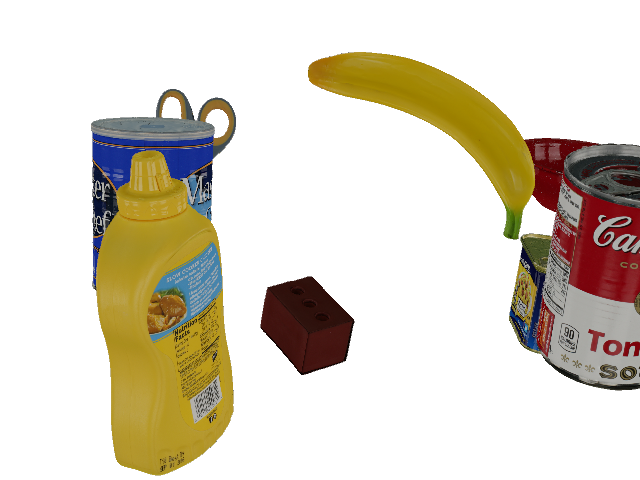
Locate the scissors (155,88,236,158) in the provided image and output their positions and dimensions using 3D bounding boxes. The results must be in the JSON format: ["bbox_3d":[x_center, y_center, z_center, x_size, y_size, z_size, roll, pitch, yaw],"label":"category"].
[{"bbox_3d":[-0.120,-0.069,1.145,0.096,0.202,0.016,-16,-4,-21],"label":"scissors"}]

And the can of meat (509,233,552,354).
[{"bbox_3d":[0.211,0.050,0.979,0.057,0.084,0.102,7,18,-2],"label":"can of meat"}]

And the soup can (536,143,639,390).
[{"bbox_3d":[0.145,0.013,0.519,0.068,0.102,0.068,2,27,-1],"label":"soup can"}]

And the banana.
[{"bbox_3d":[0.085,-0.085,0.766,0.198,0.069,0.037,39,5,0],"label":"banana"}]

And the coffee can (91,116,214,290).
[{"bbox_3d":[-0.143,-0.030,0.908,0.103,0.140,0.103,3,13,-1],"label":"coffee can"}]

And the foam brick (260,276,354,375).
[{"bbox_3d":[-0.013,0.079,1.000,0.052,0.051,0.078,-14,39,-31],"label":"foam brick"}]

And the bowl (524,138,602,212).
[{"bbox_3d":[0.280,-0.062,1.132,0.162,0.055,0.162,6,20,-2],"label":"bowl"}]

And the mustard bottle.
[{"bbox_3d":[-0.095,0.039,0.647,0.058,0.192,0.096,10,26,26],"label":"mustard bottle"}]
